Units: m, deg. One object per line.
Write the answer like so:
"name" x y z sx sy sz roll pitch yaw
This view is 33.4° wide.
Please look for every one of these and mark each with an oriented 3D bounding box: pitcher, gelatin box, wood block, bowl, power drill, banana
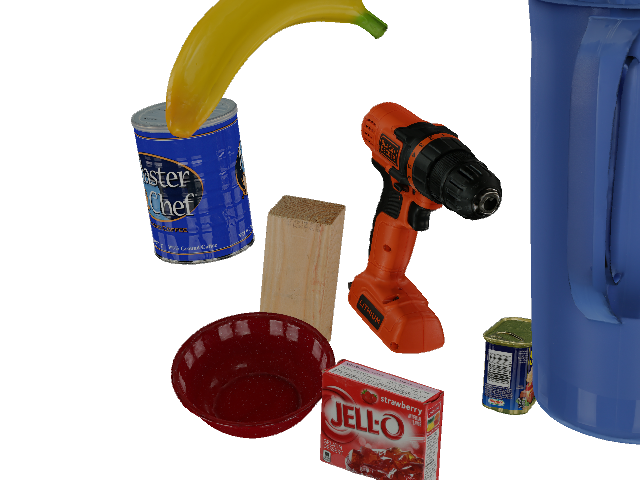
"pitcher" 0.170 -0.015 0.574 0.149 0.243 0.145 -5 18 -14
"gelatin box" 0.042 0.132 0.757 0.089 0.073 0.030 14 22 33
"wood block" -0.028 0.053 1.466 0.090 0.206 0.090 10 22 10
"bowl" -0.064 0.143 1.057 0.162 0.055 0.162 -2 37 2
"power drill" 0.081 -0.004 0.883 0.057 0.188 0.185 -3 26 -23
"banana" -0.033 -0.131 0.672 0.197 0.069 0.037 -34 -4 -36

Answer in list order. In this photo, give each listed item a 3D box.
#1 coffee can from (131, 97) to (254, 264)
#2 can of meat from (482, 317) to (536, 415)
"coffee can" -0.124 -0.060 1.050 0.103 0.140 0.103 -6 21 2
"can of meat" 0.217 0.139 1.193 0.058 0.084 0.102 8 13 25
